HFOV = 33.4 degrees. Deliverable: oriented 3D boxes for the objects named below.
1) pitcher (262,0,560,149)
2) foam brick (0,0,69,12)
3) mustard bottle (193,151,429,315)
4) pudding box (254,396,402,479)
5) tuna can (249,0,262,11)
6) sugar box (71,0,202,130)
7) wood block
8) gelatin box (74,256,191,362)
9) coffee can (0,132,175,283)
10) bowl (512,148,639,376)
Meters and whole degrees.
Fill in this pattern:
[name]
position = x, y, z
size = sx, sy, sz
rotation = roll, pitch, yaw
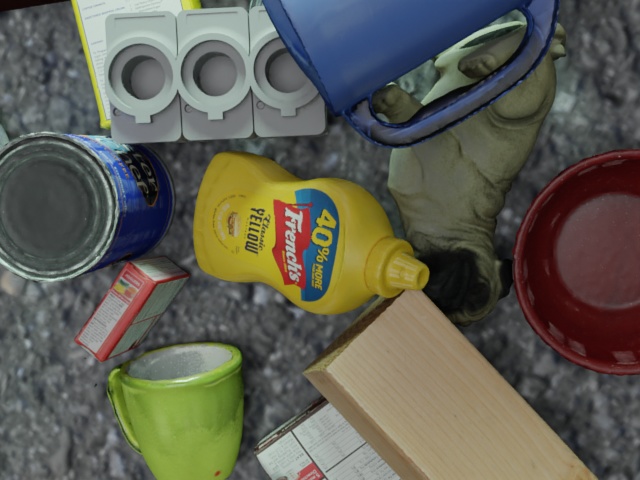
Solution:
[pitcher]
position = 0.085, -0.177, 0.653
size = 0.243, 0.149, 0.145
rotation = -27, 50, 2
[foam brick]
position = -0.238, -0.208, 0.822
size = 0.078, 0.053, 0.051
rotation = -7, 93, 7
[mustard bottle]
position = -0.005, 0.001, 0.760
size = 0.192, 0.058, 0.096
rotation = 18, 103, 36
[pudding box]
position = 0.016, 0.180, 0.824
size = 0.090, 0.039, 0.113
rotation = -37, 91, 8
[tuna can]
position = -0.010, -0.167, 0.802
size = 0.086, 0.033, 0.086
rotation = 1, 95, 8
[sugar box]
position = -0.139, -0.179, 0.814
size = 0.093, 0.048, 0.176
rotation = -12, 90, 7
[wood block]
position = 0.095, 0.138, 0.765
size = 0.090, 0.090, 0.206
rotation = -44, 92, -14
[gelatin box]
position = -0.141, 0.050, 0.810
size = 0.030, 0.089, 0.073
rotation = 37, 98, 6
[coffee can]
position = -0.174, -0.027, 0.783
size = 0.103, 0.140, 0.103
rotation = 1, 94, 8
[bowl]
position = 0.217, 0.013, 0.768
size = 0.162, 0.055, 0.162
rotation = 1, 99, 4
